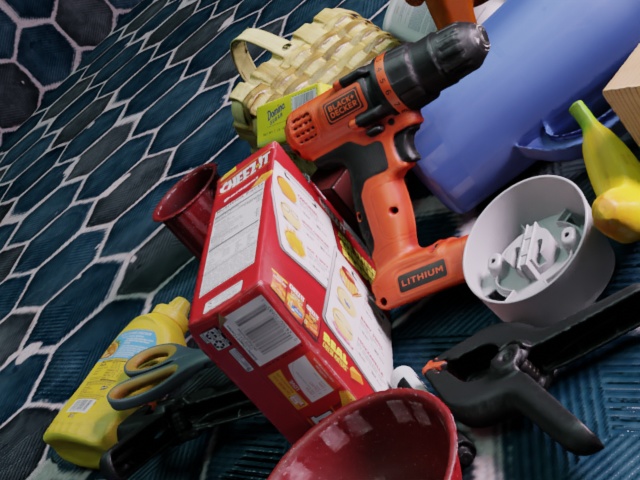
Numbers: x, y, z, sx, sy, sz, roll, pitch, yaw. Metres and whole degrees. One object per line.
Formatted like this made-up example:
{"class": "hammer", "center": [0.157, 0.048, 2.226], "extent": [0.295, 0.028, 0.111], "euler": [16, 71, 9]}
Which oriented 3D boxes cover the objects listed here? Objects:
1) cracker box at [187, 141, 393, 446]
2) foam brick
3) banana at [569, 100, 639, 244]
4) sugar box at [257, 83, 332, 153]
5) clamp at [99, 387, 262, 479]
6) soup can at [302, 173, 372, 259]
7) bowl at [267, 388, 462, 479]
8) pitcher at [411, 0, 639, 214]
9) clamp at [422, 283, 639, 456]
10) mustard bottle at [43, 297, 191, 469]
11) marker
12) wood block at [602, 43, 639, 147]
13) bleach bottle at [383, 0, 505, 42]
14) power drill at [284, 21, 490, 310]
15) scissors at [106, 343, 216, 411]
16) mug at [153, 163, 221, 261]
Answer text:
{"class": "cracker box", "center": [-0.016, 0.047, 0.799], "extent": [0.072, 0.164, 0.213], "euler": [-31, 25, 17]}
{"class": "foam brick", "center": [0.030, -0.033, 0.977], "extent": [0.051, 0.078, 0.053], "euler": [-12, 34, 50]}
{"class": "banana", "center": [0.199, -0.035, 0.724], "extent": [0.037, 0.069, 0.197], "euler": [-49, 11, 23]}
{"class": "sugar box", "center": [0.039, -0.101, 0.978], "extent": [0.094, 0.175, 0.048], "euler": [-11, 80, 49]}
{"class": "clamp", "center": [-0.123, 0.152, 0.871], "extent": [0.164, 0.036, 0.210], "euler": [-20, 1, -28]}
{"class": "soup can", "center": [-0.006, 0.001, 0.938], "extent": [0.069, 0.102, 0.068], "euler": [-34, 23, 16]}
{"class": "bowl", "center": [0.030, 0.169, 0.650], "extent": [0.162, 0.055, 0.162], "euler": [-34, 24, 17]}
{"class": "pitcher", "center": [0.177, -0.128, 0.871], "extent": [0.243, 0.145, 0.149], "euler": [-40, 2, 11]}
{"class": "clamp", "center": [0.136, 0.075, 0.672], "extent": [0.120, 0.039, 0.172], "euler": [-46, 22, -24]}
{"class": "mustard bottle", "center": [-0.182, 0.130, 1.038], "extent": [0.096, 0.058, 0.191], "euler": [-9, 39, 45]}
{"class": "marker", "center": [0.075, 0.117, 0.716], "extent": [0.020, 0.020, 0.121], "euler": [-41, 23, 0]}
{"class": "wood block", "center": [0.303, -0.145, 0.739], "extent": [0.206, 0.090, 0.091], "euler": [-50, 25, -19]}
{"class": "bleach bottle", "center": [0.149, -0.229, 1.145], "extent": [0.103, 0.068, 0.251], "euler": [-68, 25, 17]}
{"class": "power drill", "center": [0.074, -0.053, 0.818], "extent": [0.185, 0.188, 0.057], "euler": [-26, -10, 33]}
{"class": "scissors", "center": [-0.098, 0.098, 0.962], "extent": [0.201, 0.016, 0.096], "euler": [-24, 22, -7]}
{"class": "mug", "center": [-0.118, -0.029, 1.189], "extent": [0.117, 0.081, 0.093], "euler": [-20, 31, 40]}
